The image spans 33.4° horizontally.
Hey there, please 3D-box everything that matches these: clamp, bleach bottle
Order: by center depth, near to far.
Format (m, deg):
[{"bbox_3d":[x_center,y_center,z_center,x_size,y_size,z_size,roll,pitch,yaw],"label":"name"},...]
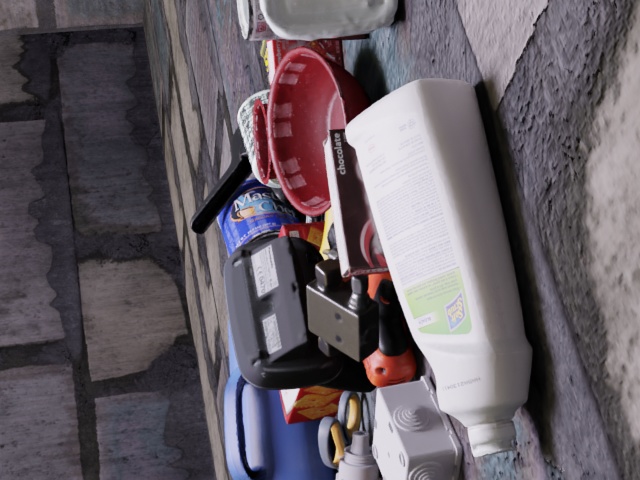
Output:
[{"bbox_3d":[0.087,0.022,0.731,0.103,0.067,0.251,-30,67,53],"label":"bleach bottle"},{"bbox_3d":[-0.076,-0.106,1.363,0.165,0.036,0.210,-9,51,40],"label":"clamp"}]

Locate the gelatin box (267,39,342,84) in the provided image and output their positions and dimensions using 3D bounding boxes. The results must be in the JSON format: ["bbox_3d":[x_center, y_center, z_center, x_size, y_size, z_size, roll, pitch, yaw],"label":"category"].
[{"bbox_3d":[-0.013,-0.165,1.097,0.030,0.073,0.089,-162,66,-76],"label":"gelatin box"}]

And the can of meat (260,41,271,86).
[{"bbox_3d":[-0.027,-0.194,1.189,0.102,0.057,0.084,115,144,-68],"label":"can of meat"}]

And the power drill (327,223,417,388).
[{"bbox_3d":[0.051,0.013,0.939,0.188,0.057,0.184,96,159,-54],"label":"power drill"}]

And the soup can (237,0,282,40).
[{"bbox_3d":[-0.027,-0.235,1.056,0.068,0.102,0.068,173,90,-78],"label":"soup can"}]

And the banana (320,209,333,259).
[{"bbox_3d":[0.003,0.014,1.088,0.037,0.069,0.198,-117,52,-80],"label":"banana"}]

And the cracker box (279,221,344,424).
[{"bbox_3d":[-0.010,0.099,1.227,0.214,0.072,0.164,108,152,-61],"label":"cracker box"}]

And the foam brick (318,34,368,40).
[{"bbox_3d":[0.013,-0.228,0.997,0.053,0.051,0.078,-129,34,-69],"label":"foam brick"}]

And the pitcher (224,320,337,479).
[{"bbox_3d":[-0.060,0.205,1.358,0.149,0.145,0.243,119,146,-69],"label":"pitcher"}]

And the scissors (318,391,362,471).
[{"bbox_3d":[0.036,0.244,1.189,0.201,0.016,0.096,68,-142,-48],"label":"scissors"}]

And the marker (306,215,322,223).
[{"bbox_3d":[-0.008,0.002,1.288,0.020,0.020,0.121,-111,19,-49],"label":"marker"}]

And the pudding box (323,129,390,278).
[{"bbox_3d":[0.054,-0.031,0.818,0.039,0.090,0.113,122,140,-73],"label":"pudding box"}]

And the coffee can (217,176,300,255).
[{"bbox_3d":[-0.072,-0.005,1.379,0.140,0.102,0.103,-114,22,-55],"label":"coffee can"}]

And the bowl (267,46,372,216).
[{"bbox_3d":[0.008,-0.105,1.023,0.162,0.055,0.162,22,116,58],"label":"bowl"}]

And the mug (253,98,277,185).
[{"bbox_3d":[-0.027,-0.104,1.169,0.117,0.081,0.093,104,157,-57],"label":"mug"}]
